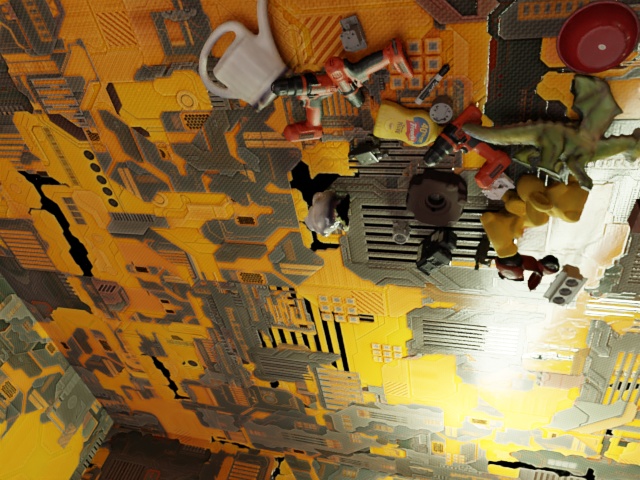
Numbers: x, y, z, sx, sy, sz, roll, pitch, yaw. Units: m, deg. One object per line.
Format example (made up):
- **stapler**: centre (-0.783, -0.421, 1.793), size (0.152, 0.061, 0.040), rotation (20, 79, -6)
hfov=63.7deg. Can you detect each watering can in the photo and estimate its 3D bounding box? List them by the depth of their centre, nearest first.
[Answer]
- **watering can**: centre (-0.160, -0.461, 1.278), size (0.222, 0.106, 0.342), rotation (39, 129, -18)

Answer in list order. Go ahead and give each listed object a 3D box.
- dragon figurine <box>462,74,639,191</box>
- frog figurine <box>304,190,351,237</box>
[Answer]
- **dragon figurine**: centre (0.566, -0.265, 1.192), size (0.410, 0.123, 0.240), rotation (27, 103, -1)
- **frog figurine**: centre (0.005, -0.079, 1.561), size (0.159, 0.123, 0.137), rotation (-7, 95, 36)
